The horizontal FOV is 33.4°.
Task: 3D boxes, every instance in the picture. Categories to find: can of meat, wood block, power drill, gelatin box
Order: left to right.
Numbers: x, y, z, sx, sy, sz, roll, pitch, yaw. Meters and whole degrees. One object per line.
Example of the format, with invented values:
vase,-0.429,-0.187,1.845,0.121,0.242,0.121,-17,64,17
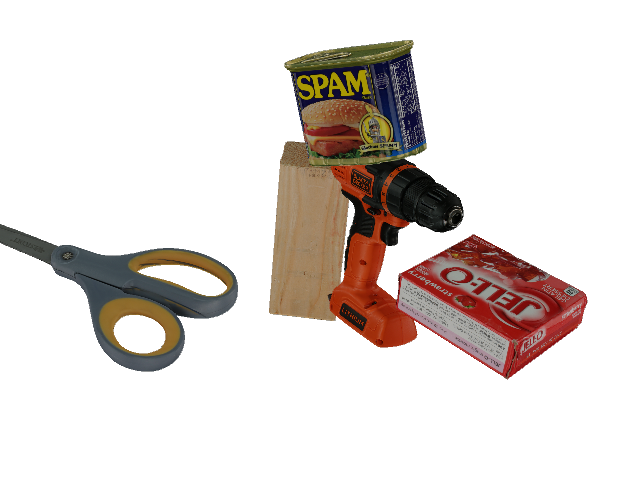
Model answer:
wood block,-0.012,-0.013,1.367,0.090,0.206,0.090,6,25,1
can of meat,0.029,-0.105,0.828,0.102,0.084,0.057,1,21,38
power drill,0.070,0.009,1.076,0.057,0.188,0.185,-8,26,-31
gelatin box,0.102,0.036,0.641,0.073,0.030,0.089,-25,43,-38

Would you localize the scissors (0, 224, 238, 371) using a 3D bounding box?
scissors,-0.150,0.028,0.637,0.202,0.096,0.016,8,-44,9
